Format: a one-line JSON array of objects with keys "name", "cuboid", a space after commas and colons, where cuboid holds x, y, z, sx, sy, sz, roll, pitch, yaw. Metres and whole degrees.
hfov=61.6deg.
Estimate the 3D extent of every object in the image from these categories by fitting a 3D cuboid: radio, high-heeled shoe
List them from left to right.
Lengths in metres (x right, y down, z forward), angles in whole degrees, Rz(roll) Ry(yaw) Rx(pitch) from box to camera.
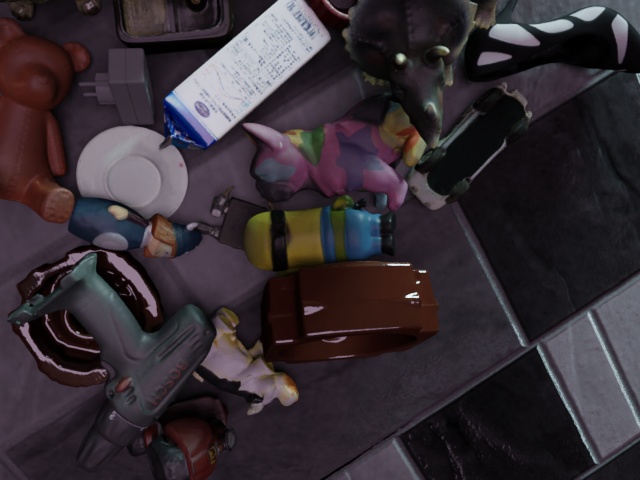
[{"name": "radio", "cuboid": [-0.169, -0.335, 0.611, 0.131, 0.073, 0.229, -4, 102, -10]}, {"name": "high-heeled shoe", "cuboid": [0.319, -0.235, 0.715, 0.249, 0.086, 0.145, 24, 83, -1]}]

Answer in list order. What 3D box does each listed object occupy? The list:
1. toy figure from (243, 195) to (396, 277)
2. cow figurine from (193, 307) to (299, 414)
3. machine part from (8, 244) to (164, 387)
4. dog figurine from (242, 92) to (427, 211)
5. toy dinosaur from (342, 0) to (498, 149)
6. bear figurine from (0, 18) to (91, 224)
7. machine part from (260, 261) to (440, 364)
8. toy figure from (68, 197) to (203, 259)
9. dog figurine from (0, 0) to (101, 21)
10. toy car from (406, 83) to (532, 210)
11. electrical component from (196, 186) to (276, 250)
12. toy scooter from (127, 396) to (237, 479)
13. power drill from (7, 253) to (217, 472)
[{"name": "toy figure", "cuboid": [-0.001, -0.006, 0.637, 0.180, 0.089, 0.082, -3, 64, 12]}, {"name": "cow figurine", "cuboid": [-0.109, 0.178, 0.724, 0.098, 0.068, 0.167, -41, 102, 5]}, {"name": "machine part", "cuboid": [-0.288, 0.092, 0.679, 0.179, 0.056, 0.179, -2, 100, -12]}, {"name": "dog figurine", "cuboid": [0.013, -0.124, 0.673, 0.219, 0.108, 0.191, 19, 97, -11]}, {"name": "toy dinosaur", "cuboid": [0.144, -0.293, 0.594, 0.131, 0.192, 0.404, 25, 78, 8]}, {"name": "bear figurine", "cuboid": [-0.323, -0.134, 0.597, 0.120, 0.132, 0.195, 16, 103, -42]}, {"name": "machine part", "cuboid": [0.029, 0.093, 0.666, 0.201, 0.201, 0.087, -4, 70, -11]}, {"name": "toy figure", "cuboid": [-0.221, -0.009, 0.656, 0.154, 0.064, 0.057, 17, 82, -22]}, {"name": "dog figurine", "cuboid": [-0.298, -0.312, 0.530, 0.121, 0.191, 0.172, -19, 102, -7]}, {"name": "toy car", "cuboid": [0.204, -0.127, 0.735, 0.073, 0.056, 0.202, 45, 89, -9]}, {"name": "electrical component", "cuboid": [-0.101, -0.025, 0.699, 0.102, 0.045, 0.078, 24, 94, -14]}, {"name": "toy scooter", "cuboid": [-0.162, 0.249, 0.688, 0.135, 0.184, 0.075, -12, 94, -34]}, {"name": "power drill", "cuboid": [-0.253, 0.135, 0.624, 0.232, 0.086, 0.207, -42, 102, -5]}]
